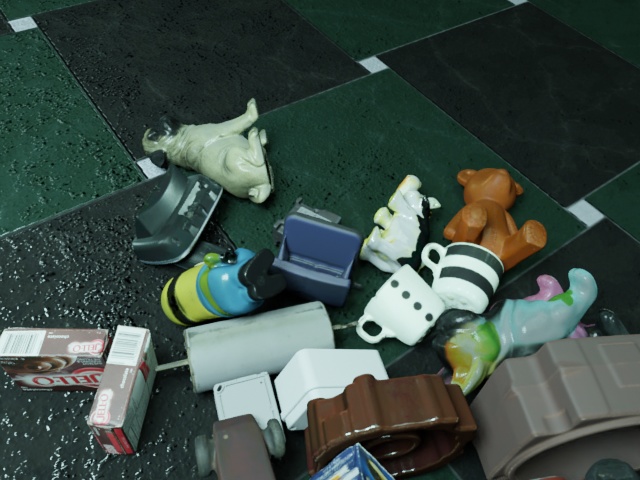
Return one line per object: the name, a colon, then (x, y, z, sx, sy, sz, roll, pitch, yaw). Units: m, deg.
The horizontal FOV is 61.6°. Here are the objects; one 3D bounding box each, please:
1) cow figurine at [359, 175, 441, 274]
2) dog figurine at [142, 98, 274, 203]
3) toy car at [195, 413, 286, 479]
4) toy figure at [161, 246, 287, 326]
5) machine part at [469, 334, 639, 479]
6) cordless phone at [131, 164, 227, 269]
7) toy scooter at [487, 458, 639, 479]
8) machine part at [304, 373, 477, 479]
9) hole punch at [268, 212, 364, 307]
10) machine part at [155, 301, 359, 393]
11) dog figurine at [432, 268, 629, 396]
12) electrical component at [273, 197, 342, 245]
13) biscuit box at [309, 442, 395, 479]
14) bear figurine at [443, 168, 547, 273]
cow figurine: (0.130, -0.021, 0.784, 0.098, 0.068, 0.167, 33, 57, 0)
dog figurine: (-0.174, -0.117, 0.824, 0.191, 0.121, 0.172, -13, 50, 1)
toy car: (-0.059, 0.239, 0.478, 0.089, 0.053, 0.202, -11, 30, -16)
toy figure: (-0.121, 0.056, 0.638, 0.089, 0.180, 0.082, -4, 82, -41)
machine part: (0.272, 0.184, 0.554, 0.201, 0.201, 0.087, -2, 51, -8)
cordless phone: (-0.153, -0.013, 0.755, 0.184, 0.088, 0.146, 23, 52, -3)
toy scooter: (0.230, 0.290, 0.531, 0.184, 0.135, 0.075, -16, 28, 3)
machine part: (0.068, 0.195, 0.547, 0.179, 0.179, 0.056, -3, 49, -9)
hole punch: (-0.011, 0.042, 0.689, 0.142, 0.115, 0.092, 14, 45, 3)
machine part: (-0.072, 0.126, 0.643, 0.243, 0.079, 0.079, -11, 54, -15)
dog figurine: (0.242, 0.140, 0.647, 0.219, 0.108, 0.191, -33, 91, -9)
electrical component: (-0.002, -0.002, 0.771, 0.119, 0.047, 0.075, 30, 55, 19)
biscuit box: (0.077, 0.275, 0.471, 0.063, 0.059, 0.202, -41, 103, 7)
bear figurine: (0.257, -0.049, 0.789, 0.120, 0.131, 0.196, 20, 58, 4)
